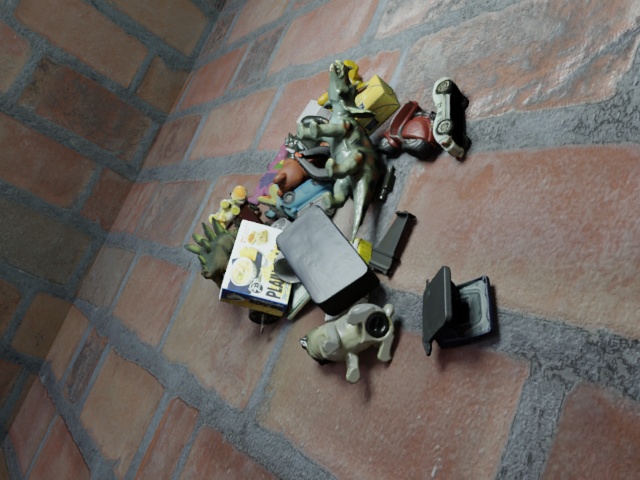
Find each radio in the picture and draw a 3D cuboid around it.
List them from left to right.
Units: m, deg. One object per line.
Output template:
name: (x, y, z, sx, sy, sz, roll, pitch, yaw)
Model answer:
radio: (0.009, 0.041, 1.126, 0.131, 0.073, 0.230, -38, 49, 1)

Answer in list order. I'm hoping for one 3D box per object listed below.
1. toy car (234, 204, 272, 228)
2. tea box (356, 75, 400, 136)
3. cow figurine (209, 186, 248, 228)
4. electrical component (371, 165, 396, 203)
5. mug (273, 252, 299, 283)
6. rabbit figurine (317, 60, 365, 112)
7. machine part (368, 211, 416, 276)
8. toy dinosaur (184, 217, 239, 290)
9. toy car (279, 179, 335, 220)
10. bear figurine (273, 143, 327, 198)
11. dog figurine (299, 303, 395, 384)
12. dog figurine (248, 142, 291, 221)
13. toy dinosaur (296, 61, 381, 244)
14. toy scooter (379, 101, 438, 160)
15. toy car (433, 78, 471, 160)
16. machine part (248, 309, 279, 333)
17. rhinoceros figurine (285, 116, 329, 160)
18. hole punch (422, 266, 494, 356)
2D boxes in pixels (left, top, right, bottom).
toy car: (-0.193, -0.041, 1.596, 0.089, 0.053, 0.202, -53, 38, 8)
tea box: (0.116, -0.330, 1.393, 0.169, 0.068, 0.098, -42, 37, 25)
cow figurine: (-0.287, -0.110, 1.761, 0.167, 0.068, 0.098, -48, 4, 16)
electrical component: (0.143, -0.130, 1.243, 0.063, 0.021, 0.094, -4, 62, 53)
mug: (-0.057, 0.029, 1.274, 0.107, 0.081, 0.109, -76, 11, -51)
rabbit figurine: (0.076, -0.416, 1.499, 0.162, 0.122, 0.173, -50, 19, 29)
machine part: (0.150, 0.002, 1.118, 0.139, 0.039, 0.084, -62, 27, 0)
toy dinosaur: (-0.263, 0.031, 1.505, 0.105, 0.198, 0.471, -41, 3, 10)
toy car: (-0.014, -0.090, 1.365, 0.162, 0.109, 0.103, -31, 70, 20)
bear figurine: (-0.037, -0.198, 1.399, 0.196, 0.120, 0.132, -20, 66, 1)
dog figurine: (0.054, 0.180, 1.068, 0.172, 0.121, 0.191, -30, 10, -13)
dog figurine: (-0.102, -0.173, 1.531, 0.192, 0.108, 0.219, 7, 67, 53)
toy dinosaur: (0.074, -0.195, 1.228, 0.131, 0.192, 0.404, -37, 69, 67)
toy scooter: (0.209, -0.252, 1.203, 0.135, 0.075, 0.184, -63, 28, -3)
toy car: (0.271, -0.255, 1.121, 0.056, 0.073, 0.202, -22, 48, 39)
machine part: (-0.139, 0.126, 1.374, 0.079, 0.079, 0.243, -33, 42, 35)
rhinoceros figurine: (-0.041, -0.277, 1.502, 0.073, 0.112, 0.190, 109, -178, -59)
hole punch: (0.226, 0.117, 0.899, 0.115, 0.092, 0.142, 115, 162, -57)
